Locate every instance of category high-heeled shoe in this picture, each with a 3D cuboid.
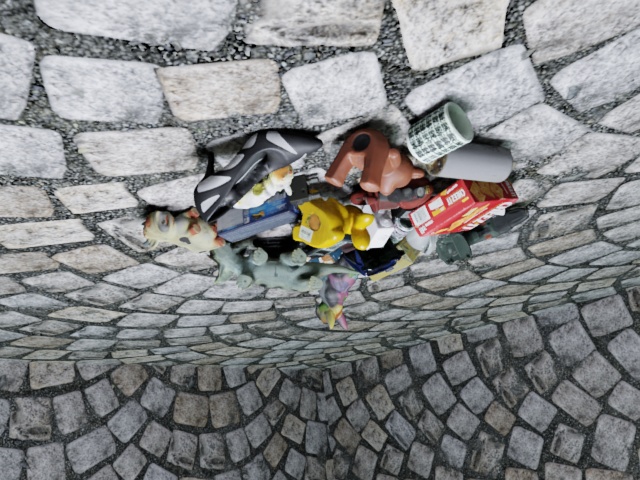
[{"bbox_3d":[-0.113,-0.114,0.987,0.249,0.145,0.086,-9,159,8],"label":"high-heeled shoe"}]

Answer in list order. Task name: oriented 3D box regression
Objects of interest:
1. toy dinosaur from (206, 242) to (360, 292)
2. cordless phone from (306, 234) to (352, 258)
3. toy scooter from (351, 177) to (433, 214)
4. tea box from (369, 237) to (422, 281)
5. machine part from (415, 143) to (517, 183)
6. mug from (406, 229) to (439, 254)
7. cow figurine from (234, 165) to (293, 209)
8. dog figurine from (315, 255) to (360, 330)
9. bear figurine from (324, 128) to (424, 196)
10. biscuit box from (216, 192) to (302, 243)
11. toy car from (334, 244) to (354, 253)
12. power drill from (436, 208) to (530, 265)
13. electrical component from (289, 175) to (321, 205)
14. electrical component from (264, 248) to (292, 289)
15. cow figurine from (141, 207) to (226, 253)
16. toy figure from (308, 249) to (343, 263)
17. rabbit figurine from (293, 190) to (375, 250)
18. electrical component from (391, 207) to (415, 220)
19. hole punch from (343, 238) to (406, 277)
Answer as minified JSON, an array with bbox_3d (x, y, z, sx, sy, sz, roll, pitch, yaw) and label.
[{"bbox_3d":[-0.116,0.077,1.403,0.405,0.131,0.192,11,177,-17],"label":"toy dinosaur"},{"bbox_3d":[-0.003,-0.004,1.365,0.146,0.089,0.184,8,150,-36],"label":"cordless phone"},{"bbox_3d":[0.154,-0.098,1.167,0.184,0.075,0.135,-7,-172,11],"label":"toy scooter"},{"bbox_3d":[0.208,0.044,1.542,0.169,0.068,0.098,-33,-171,49],"label":"tea box"},{"bbox_3d":[0.305,-0.161,1.099,0.243,0.079,0.079,3,156,-23],"label":"machine part"},{"bbox_3d":[0.279,-0.024,1.412,0.081,0.109,0.107,4,145,-6],"label":"mug"},{"bbox_3d":[-0.113,-0.109,1.107,0.167,0.068,0.098,-15,163,27],"label":"cow figurine"},{"bbox_3d":[0.059,0.162,1.649,0.192,0.219,0.108,-22,157,36],"label":"dog figurine"},{"bbox_3d":[0.115,-0.132,1.055,0.120,0.132,0.195,15,169,34],"label":"bear figurine"},{"bbox_3d":[-0.142,-0.055,1.246,0.203,0.059,0.062,-16,155,22],"label":"biscuit box"},{"bbox_3d":[0.088,0.015,1.509,0.089,0.053,0.202,-35,154,11],"label":"toy car"},{"bbox_3d":[0.421,-0.016,1.439,0.207,0.086,0.232,-33,-174,-38],"label":"power drill"},{"bbox_3d":[-0.045,-0.104,1.145,0.094,0.063,0.021,-10,159,9],"label":"electrical component"},{"bbox_3d":[-0.123,0.076,1.510,0.134,0.115,0.058,-6,157,-8],"label":"electrical component"},{"bbox_3d":[-0.326,-0.021,1.248,0.127,0.085,0.194,-24,155,22],"label":"cow figurine"},{"bbox_3d":[-0.006,0.053,1.575,0.155,0.057,0.064,-12,-163,7],"label":"toy figure"},{"bbox_3d":[0.048,-0.046,1.203,0.163,0.121,0.173,16,-164,34],"label":"rabbit figurine"},{"bbox_3d":[0.240,-0.081,1.322,0.119,0.048,0.075,3,157,-21],"label":"electrical component"},{"bbox_3d":[0.135,0.040,1.420,0.142,0.116,0.092,-19,155,-29],"label":"hole punch"}]
